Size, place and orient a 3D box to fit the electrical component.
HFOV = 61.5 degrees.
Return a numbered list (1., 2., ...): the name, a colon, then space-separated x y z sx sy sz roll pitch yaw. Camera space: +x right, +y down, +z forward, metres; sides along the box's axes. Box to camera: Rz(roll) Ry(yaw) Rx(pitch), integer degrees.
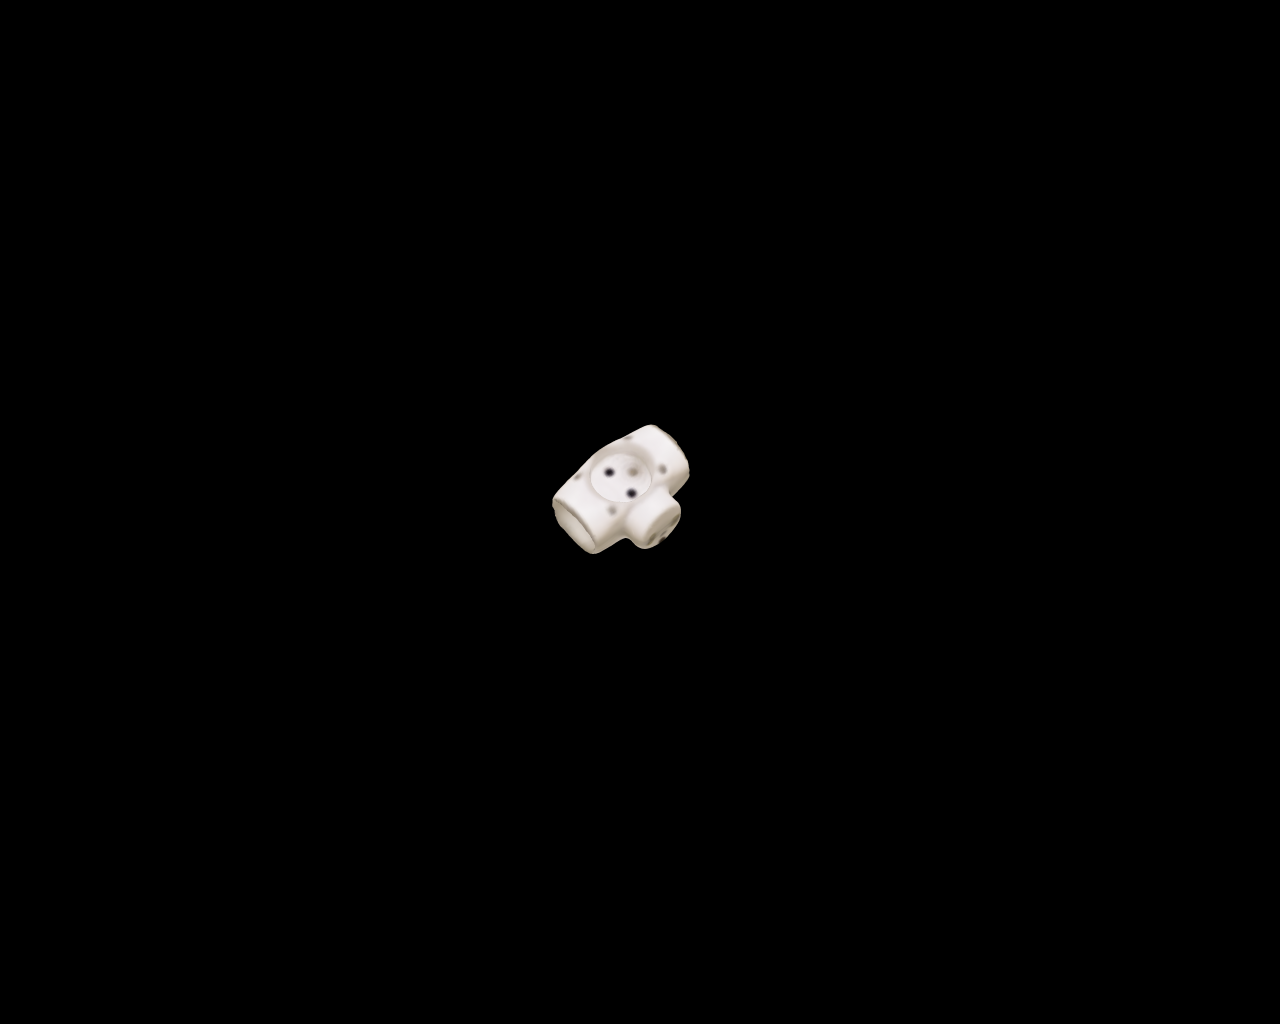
1. electrical component: 0.001 -0.003 0.650 0.077 0.079 0.044 -38 -21 -18
